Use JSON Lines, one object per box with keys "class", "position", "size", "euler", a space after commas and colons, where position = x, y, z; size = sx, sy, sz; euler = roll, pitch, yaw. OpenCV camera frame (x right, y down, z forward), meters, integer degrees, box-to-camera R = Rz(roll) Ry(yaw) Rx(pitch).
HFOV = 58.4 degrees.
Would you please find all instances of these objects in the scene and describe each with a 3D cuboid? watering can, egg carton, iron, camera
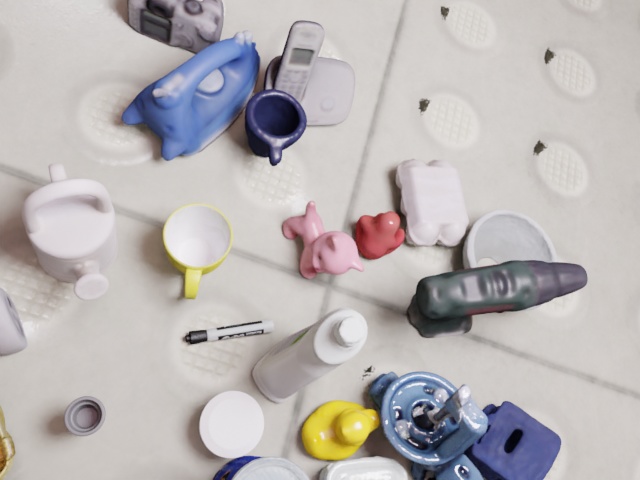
{"class": "watering can", "position": [-0.292, -0.015, 0.685], "size": [0.101, 0.193, 0.173], "euler": [-40, 87, -26]}
{"class": "egg carton", "position": [0.180, -0.061, 0.929], "size": [0.107, 0.069, 0.150], "euler": [-2, 72, -19]}
{"class": "iron", "position": [-0.162, -0.240, 0.839], "size": [0.118, 0.141, 0.259], "euler": [42, 64, 0]}
{"class": "camera", "position": [-0.212, -0.385, 0.897], "size": [0.143, 0.100, 0.137], "euler": [19, 66, -11]}

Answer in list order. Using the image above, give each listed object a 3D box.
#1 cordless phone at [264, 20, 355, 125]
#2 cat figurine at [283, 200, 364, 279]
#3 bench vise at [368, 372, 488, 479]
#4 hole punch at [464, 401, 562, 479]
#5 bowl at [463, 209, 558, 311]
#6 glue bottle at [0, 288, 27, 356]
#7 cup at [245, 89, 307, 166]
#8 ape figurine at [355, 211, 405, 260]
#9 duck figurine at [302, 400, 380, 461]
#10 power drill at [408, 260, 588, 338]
{"class": "cordless phone", "position": [-0.004, -0.256, 0.874], "size": [0.148, 0.184, 0.094], "euler": [-4, 72, -19]}
{"class": "cat figurine", "position": [0.008, 0.003, 0.822], "size": [0.067, 0.117, 0.128], "euler": [-22, 79, -24]}
{"class": "bench vise", "position": [0.171, 0.248, 0.731], "size": [0.207, 0.219, 0.122], "euler": [41, 64, -1]}
{"class": "hole punch", "position": [0.270, 0.296, 0.819], "size": [0.101, 0.091, 0.109], "euler": [45, 64, 1]}
{"class": "bowl", "position": [0.295, 0.039, 0.929], "size": [0.168, 0.074, 0.167], "euler": [6, 69, -16]}
{"class": "glue bottle", "position": [-0.366, 0.081, 0.637], "size": [0.037, 0.173, 0.078], "euler": [-20, 78, -23]}
{"class": "cup", "position": [-0.074, -0.153, 0.863], "size": [0.092, 0.094, 0.118], "euler": [3, 70, -17]}
{"class": "ape figurine", "position": [0.095, -0.014, 0.871], "size": [0.078, 0.092, 0.076], "euler": [40, 64, -1]}
{"class": "duck figurine", "position": [0.031, 0.251, 0.758], "size": [0.105, 0.086, 0.077], "euler": [-14, 76, -22]}
{"class": "power drill", "position": [0.226, 0.082, 0.816], "size": [0.230, 0.208, 0.075], "euler": [-5, 72, -20]}
